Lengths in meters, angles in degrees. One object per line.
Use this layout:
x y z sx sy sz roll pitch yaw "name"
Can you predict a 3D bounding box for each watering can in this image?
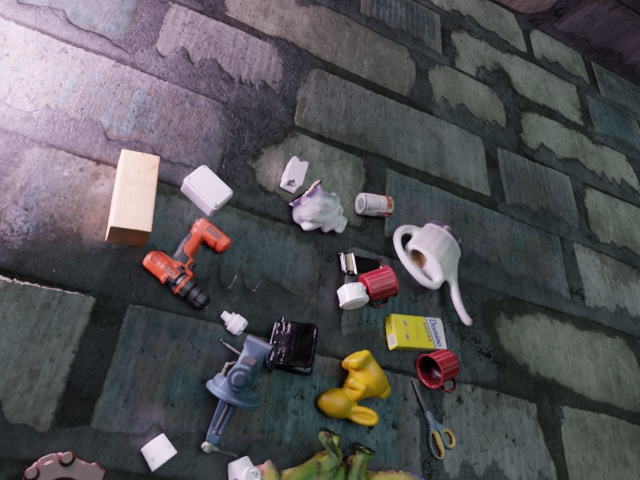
0.368 0.078 1.566 0.348 0.102 0.228 47 50 2 "watering can"

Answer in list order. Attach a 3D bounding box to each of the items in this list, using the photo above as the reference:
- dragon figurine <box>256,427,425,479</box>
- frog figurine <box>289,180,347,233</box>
0.041 0.567 1.135 0.409 0.121 0.246 30 70 -9 "dragon figurine"
0.004 -0.073 1.447 0.138 0.123 0.159 -42 98 -6 "frog figurine"
